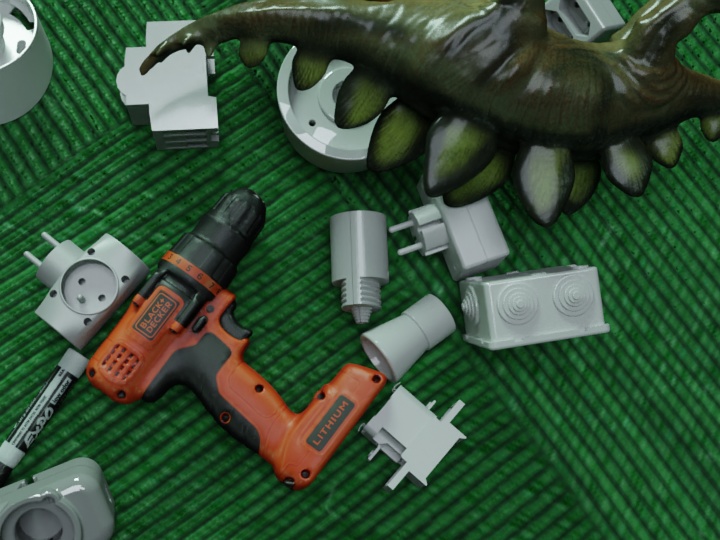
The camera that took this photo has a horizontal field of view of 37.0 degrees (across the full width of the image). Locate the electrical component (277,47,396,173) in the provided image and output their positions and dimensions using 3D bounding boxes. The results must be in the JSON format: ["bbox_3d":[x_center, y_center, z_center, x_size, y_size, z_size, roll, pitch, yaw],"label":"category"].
[{"bbox_3d":[-0.011,-0.126,0.826,0.108,0.060,0.108,1,78,-6],"label":"electrical component"}]

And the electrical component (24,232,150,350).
[{"bbox_3d":[-0.209,0.005,0.786,0.079,0.044,0.077,39,77,3],"label":"electrical component"}]

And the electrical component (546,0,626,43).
[{"bbox_3d":[0.169,-0.188,0.856,0.076,0.083,0.047,-22,78,-49],"label":"electrical component"}]

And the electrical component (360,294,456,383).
[{"bbox_3d":[0.039,0.048,0.804,0.065,0.044,0.044,-35,83,-16],"label":"electrical component"}]

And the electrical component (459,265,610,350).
[{"bbox_3d":[0.124,0.025,0.788,0.100,0.100,0.048,-8,92,-7],"label":"electrical component"}]

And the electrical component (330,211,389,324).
[{"bbox_3d":[0.000,0.000,0.809,0.043,0.043,0.081,-1,78,-6],"label":"electrical component"}]

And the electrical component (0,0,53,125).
[{"bbox_3d":[-0.288,-0.169,0.819,0.099,0.064,0.099,2,64,-5],"label":"electrical component"}]

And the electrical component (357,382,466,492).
[{"bbox_3d":[0.037,0.120,0.786,0.064,0.042,0.081,41,76,5],"label":"electrical component"}]

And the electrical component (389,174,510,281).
[{"bbox_3d":[0.060,-0.033,0.820,0.076,0.047,0.083,-19,80,-9],"label":"electrical component"}]

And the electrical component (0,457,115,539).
[{"bbox_3d":[-0.218,0.173,0.734,0.095,0.059,0.053,-21,99,-10],"label":"electrical component"}]
